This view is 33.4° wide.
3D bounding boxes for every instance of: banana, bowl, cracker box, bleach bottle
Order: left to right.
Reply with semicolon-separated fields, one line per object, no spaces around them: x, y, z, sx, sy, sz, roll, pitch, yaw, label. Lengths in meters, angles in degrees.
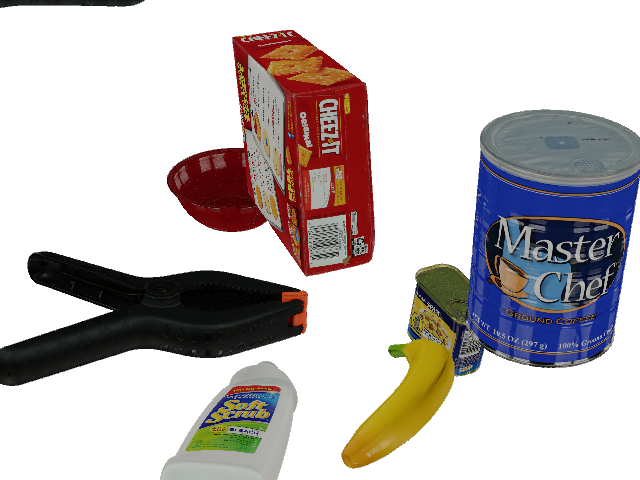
-0.108;-0.056;1.324;0.162;0.055;0.162;0;31;0;bowl
-0.081;0.187;1.069;0.102;0.068;0.250;2;19;6;bleach bottle
-0.018;-0.088;0.967;0.072;0.164;0.214;-10;25;-14;cracker box
0.072;0.124;0.860;0.070;0.037;0.197;-30;7;23;banana

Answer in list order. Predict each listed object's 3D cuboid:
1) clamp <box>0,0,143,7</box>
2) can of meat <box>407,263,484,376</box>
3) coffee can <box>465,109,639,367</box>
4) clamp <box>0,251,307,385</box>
-0.188;-0.150;0.596;0.171;0.039;0.120;-8;24;-17;clamp
0.144;0.090;1.194;0.057;0.084;0.102;-14;40;-27;can of meat
0.152;-0.002;0.705;0.103;0.140;0.103;0;30;0;coffee can
-0.116;0.045;0.740;0.209;0.036;0.164;-3;25;-12;clamp
